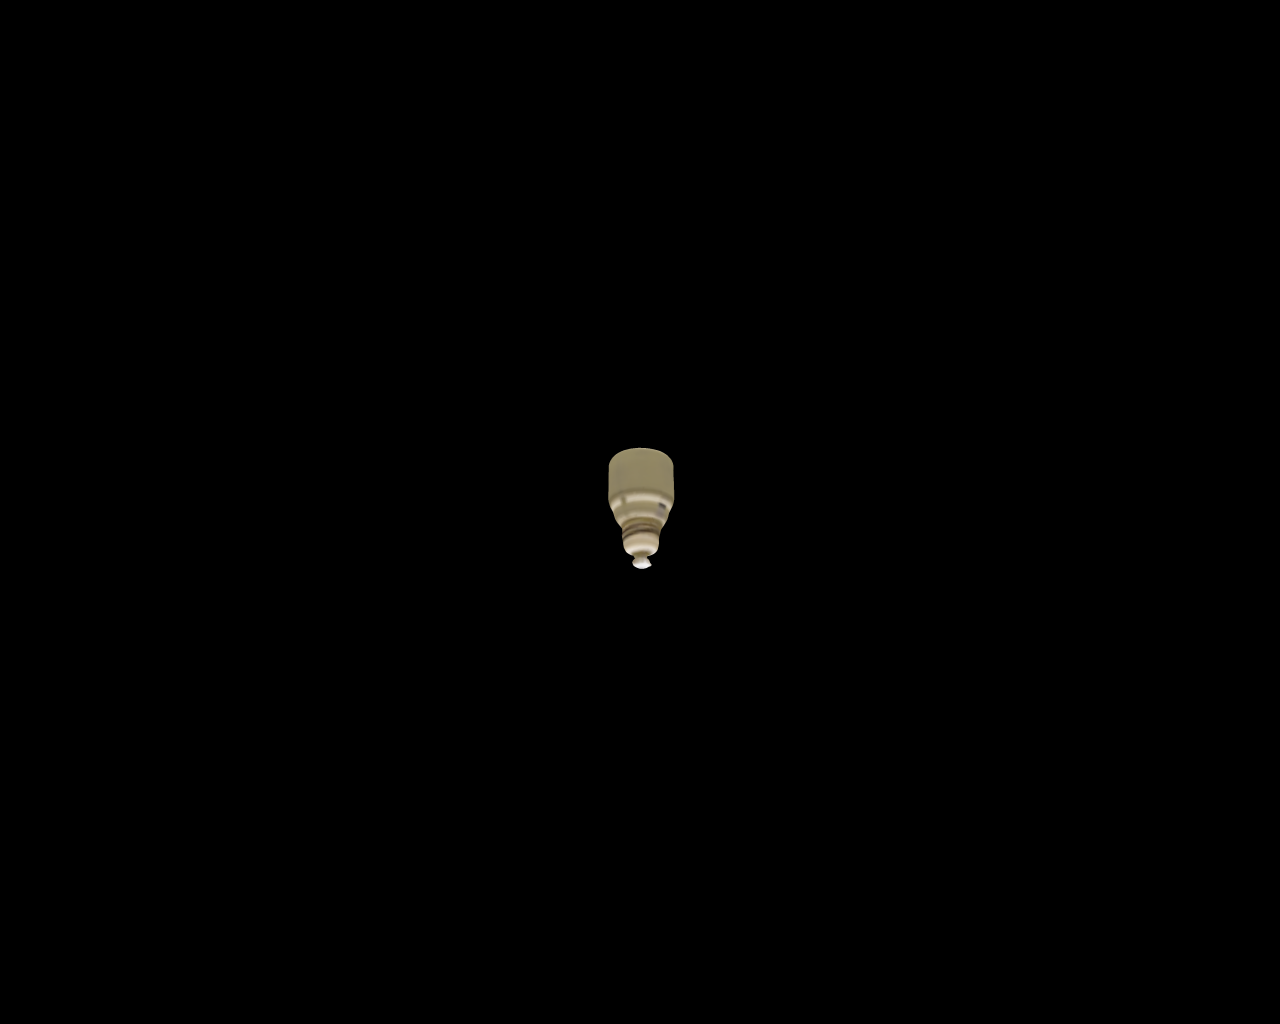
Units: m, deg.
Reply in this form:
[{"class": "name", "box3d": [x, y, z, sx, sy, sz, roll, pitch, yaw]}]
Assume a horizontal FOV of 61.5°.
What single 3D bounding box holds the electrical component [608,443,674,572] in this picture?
[{"class": "electrical component", "box3d": [0.001, -0.003, 0.650, 0.040, 0.078, 0.040, 0, -24, 0]}]
